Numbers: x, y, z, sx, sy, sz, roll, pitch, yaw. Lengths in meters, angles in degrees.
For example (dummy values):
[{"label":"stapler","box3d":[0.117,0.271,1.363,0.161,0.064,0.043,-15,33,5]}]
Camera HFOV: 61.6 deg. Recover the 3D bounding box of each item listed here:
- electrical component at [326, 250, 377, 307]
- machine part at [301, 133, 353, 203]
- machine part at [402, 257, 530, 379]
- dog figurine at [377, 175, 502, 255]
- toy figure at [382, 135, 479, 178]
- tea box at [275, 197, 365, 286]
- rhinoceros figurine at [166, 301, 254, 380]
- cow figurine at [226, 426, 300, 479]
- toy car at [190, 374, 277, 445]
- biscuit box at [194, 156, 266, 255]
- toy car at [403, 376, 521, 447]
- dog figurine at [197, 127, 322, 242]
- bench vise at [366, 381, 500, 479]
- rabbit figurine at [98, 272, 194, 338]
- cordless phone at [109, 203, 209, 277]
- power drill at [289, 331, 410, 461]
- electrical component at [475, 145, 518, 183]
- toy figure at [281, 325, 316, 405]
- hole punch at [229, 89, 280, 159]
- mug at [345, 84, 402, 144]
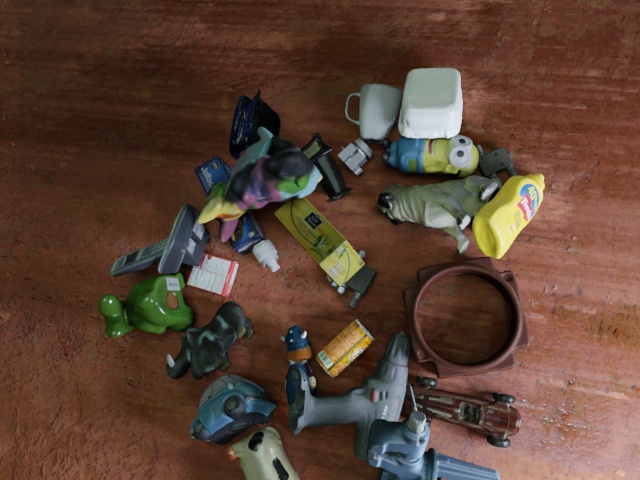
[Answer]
[{"label":"electrical component","box3d":[0.063,0.068,1.035,0.078,0.045,0.102,36,87,18]},{"label":"machine part","box3d":[0.007,-0.140,1.085,0.084,0.039,0.139,-39,77,27]},{"label":"machine part","box3d":[0.257,0.138,0.960,0.201,0.087,0.201,-11,75,9]},{"label":"dog figurine","box3d":[0.224,-0.083,1.016,0.191,0.121,0.172,31,52,33]},{"label":"toy figure","box3d":[0.213,-0.163,1.037,0.180,0.089,0.082,4,92,21]},{"label":"tea box","box3d":[-0.002,-0.003,1.009,0.068,0.098,0.170,-42,49,0]},{"label":"rhinoceros figurine","box3d":[-0.219,0.202,1.049,0.190,0.073,0.112,-45,75,-1]},{"label":"cow figurine","box3d":[-0.073,0.433,0.968,0.127,0.085,0.195,-31,73,10]},{"label":"toy car","box3d":[-0.170,0.309,1.010,0.162,0.109,0.103,-34,51,15]},{"label":"biscuit box","box3d":[-0.186,-0.072,1.107,0.063,0.059,0.203,-30,74,4]},{"label":"toy car","box3d":[0.248,0.299,0.946,0.202,0.053,0.089,11,84,12]},{"label":"dog figurine","box3d":[-0.124,-0.087,1.004,0.219,0.108,0.192,-50,48,-3]},{"label":"bench vise","box3d":[0.193,0.377,0.885,0.241,0.129,0.223,12,106,6]},{"label":"rabbit figurine","box3d":[-0.362,0.148,1.063,0.170,0.159,0.121,-24,84,21]},{"label":"cordless phone","box3d":[-0.329,0.013,1.088,0.184,0.088,0.147,-17,37,15]},{"label":"power drill","box3d":[0.052,0.268,0.951,0.207,0.086,0.232,8,88,-20]},{"label":"electrical component","box3d":[0.338,-0.150,1.037,0.063,0.021,0.094,-27,73,5]},{"label":"toy figure","box3d":[-0.040,0.239,1.014,0.064,0.057,0.154,-5,72,4]},{"label":"hole punch","box3d":[-0.150,-0.228,1.110,0.092,0.115,0.142,8,80,21]},{"label":"mug","box3d":[0.104,-0.251,1.077,0.110,0.081,0.107,8,89,6]}]
